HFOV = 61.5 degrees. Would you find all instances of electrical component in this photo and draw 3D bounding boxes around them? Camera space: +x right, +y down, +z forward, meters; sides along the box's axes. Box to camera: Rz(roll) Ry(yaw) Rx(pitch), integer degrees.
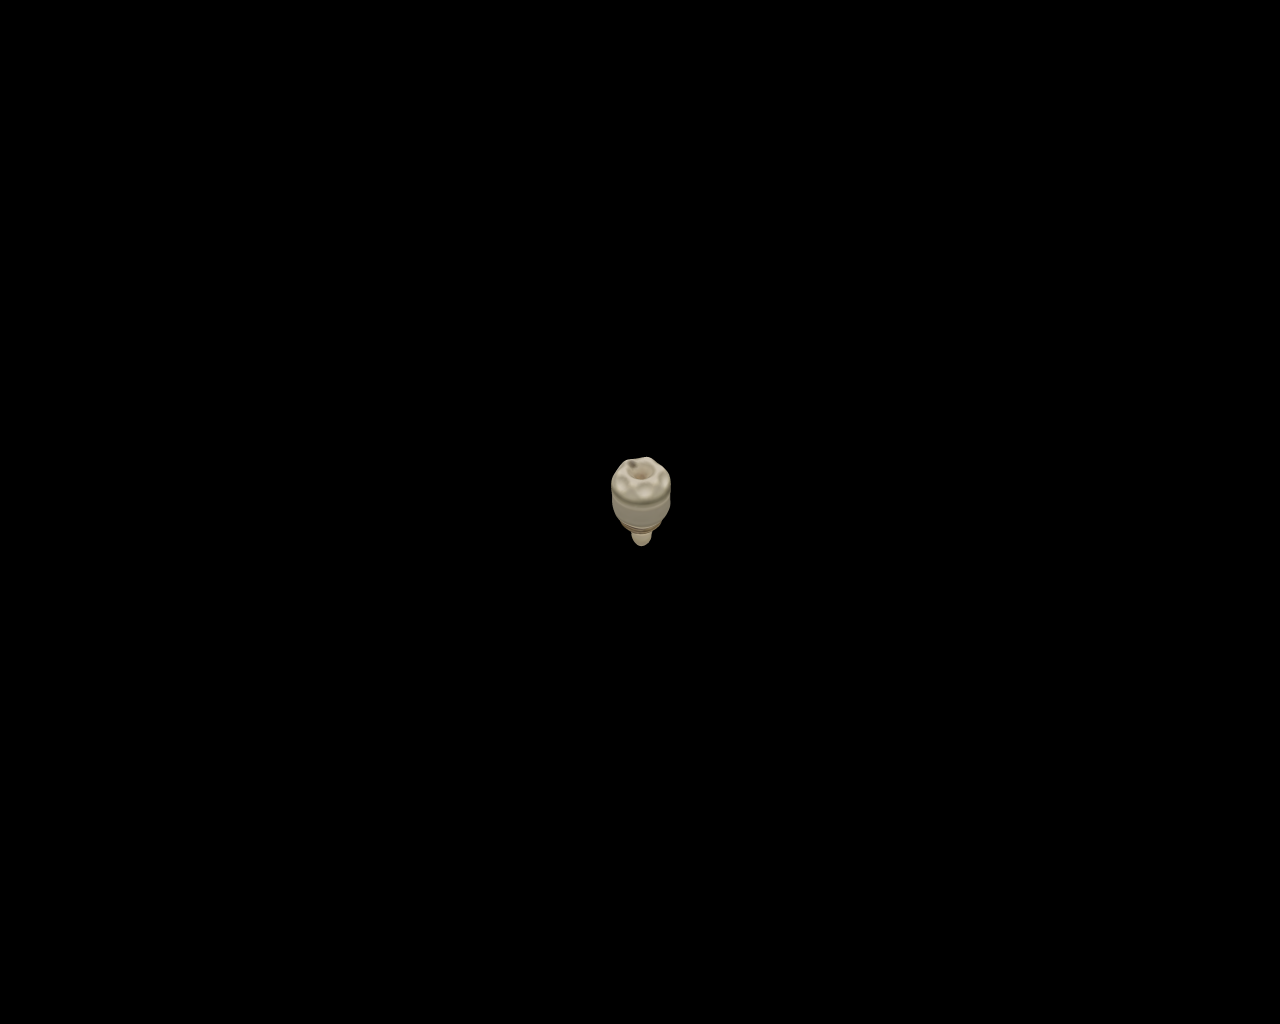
[{"bbox_3d":[0.001,-0.003,0.650,0.035,0.061,0.035,0,43,0],"label":"electrical component"}]
